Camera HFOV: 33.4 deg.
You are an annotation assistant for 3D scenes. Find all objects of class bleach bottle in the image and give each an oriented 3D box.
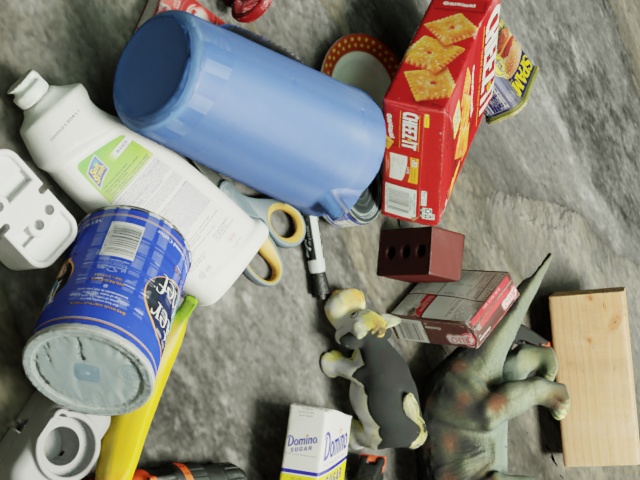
[{"bbox_3d":[-0.163,-0.055,0.929,0.250,0.068,0.102,46,68,-25],"label":"bleach bottle"}]

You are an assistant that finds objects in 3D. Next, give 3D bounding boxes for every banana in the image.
[{"bbox_3d":[-0.156,0.138,0.912,0.037,0.070,0.197,21,57,-7],"label":"banana"}]

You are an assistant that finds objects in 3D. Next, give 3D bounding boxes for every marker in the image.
[{"bbox_3d":[-0.007,0.001,1.089,0.020,0.020,0.121,-11,93,-41],"label":"marker"}]

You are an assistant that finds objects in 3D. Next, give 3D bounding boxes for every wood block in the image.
[{"bbox_3d":[0.337,0.165,1.305,0.090,0.090,0.206,-4,88,-72],"label":"wood block"}]

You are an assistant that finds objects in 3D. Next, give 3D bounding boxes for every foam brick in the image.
[{"bbox_3d":[0.108,0.017,1.149,0.051,0.078,0.053,15,77,-41],"label":"foam brick"}]

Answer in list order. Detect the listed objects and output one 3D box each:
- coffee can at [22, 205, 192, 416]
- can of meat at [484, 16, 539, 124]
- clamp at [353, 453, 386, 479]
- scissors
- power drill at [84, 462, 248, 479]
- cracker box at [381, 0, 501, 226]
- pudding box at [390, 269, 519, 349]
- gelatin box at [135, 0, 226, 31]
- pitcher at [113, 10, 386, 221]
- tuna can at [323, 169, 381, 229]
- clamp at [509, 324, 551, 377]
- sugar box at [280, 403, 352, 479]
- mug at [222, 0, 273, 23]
[{"bbox_3d":[-0.168,0.055,0.860,0.102,0.103,0.140,45,35,-28],"label":"coffee can"},{"bbox_3d":[0.205,-0.202,1.257,0.084,0.058,0.102,49,44,-22],"label":"can of meat"},{"bbox_3d":[0.038,0.321,1.066,0.164,0.036,0.210,75,23,-54],"label":"clamp"},{"bbox_3d":[-0.076,-0.051,1.036,0.096,0.016,0.202,-35,110,-34],"label":"scissors"},{"bbox_3d":[-0.137,0.290,0.930,0.184,0.057,0.187,3,83,-41],"label":"power drill"},{"bbox_3d":[0.128,-0.146,1.111,0.164,0.072,0.213,87,24,-48],"label":"cracker box"},{"bbox_3d":[0.144,0.071,1.150,0.089,0.114,0.039,-44,122,-34],"label":"pudding box"},{"bbox_3d":[-0.134,-0.183,0.989,0.073,0.030,0.089,33,66,-35],"label":"gelatin box"},{"bbox_3d":[-0.064,-0.121,0.959,0.242,0.149,0.145,20,92,-48],"label":"pitcher"},{"bbox_3d":[0.030,-0.056,1.103,0.086,0.034,0.086,14,72,-53],"label":"tuna can"},{"bbox_3d":[0.203,0.149,1.245,0.171,0.039,0.120,3,91,-34],"label":"clamp"},{"bbox_3d":[-0.009,0.250,1.025,0.093,0.048,0.176,38,60,-69],"label":"sugar box"},{"bbox_3d":[-0.056,-0.264,1.029,0.093,0.082,0.117,28,69,-36],"label":"mug"}]
